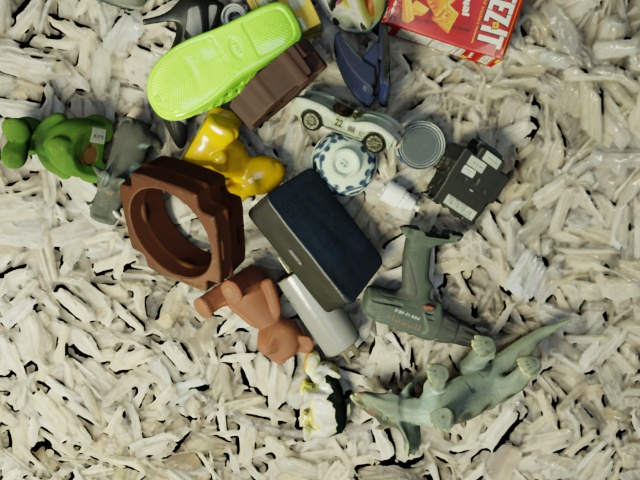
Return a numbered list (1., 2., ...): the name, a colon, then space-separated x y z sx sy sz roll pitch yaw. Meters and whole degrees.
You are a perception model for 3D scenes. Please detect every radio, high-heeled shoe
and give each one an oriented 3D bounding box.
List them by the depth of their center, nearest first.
1. radio: -0.002 -0.003 0.934 0.229 0.073 0.131 53 50 -7
2. high-heeled shoe: -0.219 -0.294 0.941 0.145 0.086 0.248 -17 114 -22

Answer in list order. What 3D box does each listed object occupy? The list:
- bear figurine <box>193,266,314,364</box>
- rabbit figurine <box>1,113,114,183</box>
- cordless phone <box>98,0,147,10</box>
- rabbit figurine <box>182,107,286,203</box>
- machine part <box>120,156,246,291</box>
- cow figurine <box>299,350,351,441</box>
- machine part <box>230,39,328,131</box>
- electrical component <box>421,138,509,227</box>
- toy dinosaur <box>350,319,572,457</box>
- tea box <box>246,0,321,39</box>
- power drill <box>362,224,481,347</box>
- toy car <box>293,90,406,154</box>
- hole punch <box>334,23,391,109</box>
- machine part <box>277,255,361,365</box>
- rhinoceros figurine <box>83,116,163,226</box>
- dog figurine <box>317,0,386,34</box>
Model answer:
1. bear figurine: -0.112 0.150 0.965 0.120 0.132 0.195 -26 94 34
2. rabbit figurine: -0.472 -0.161 0.923 0.170 0.159 0.121 14 108 14
3. cordless phone: -0.287 -0.460 0.903 0.184 0.089 0.146 6 98 -4
4. rabbit figurine: -0.147 -0.127 0.933 0.173 0.122 0.162 24 101 -22
5. machine part: -0.227 -0.029 0.905 0.202 0.087 0.200 18 129 21
6. cow figurine: 0.012 0.287 1.007 0.098 0.068 0.167 0 101 -5
7. machine part: -0.069 -0.250 0.884 0.179 0.179 0.056 -39 99 6
8. electrical component: 0.259 -0.105 0.939 0.115 0.058 0.134 30 98 -25
9. toy dinosaur: 0.266 0.269 0.974 0.405 0.192 0.131 -18 63 -10
10. tea box: -0.076 -0.414 0.910 0.098 0.068 0.169 -25 96 4
11. power drill: 0.201 0.080 0.978 0.232 0.086 0.207 11 105 0
12. toy car: 0.050 -0.203 0.916 0.202 0.073 0.056 22 125 11
13. hole punch: 0.073 -0.285 0.899 0.092 0.142 0.115 -6 84 0
14. machine part: -0.003 0.124 0.980 0.079 0.079 0.243 -33 97 5
15. rhinoceros figurine: -0.342 -0.117 0.934 0.073 0.112 0.190 21 89 -2
16. dog figurine: 0.083 -0.476 0.880 0.219 0.109 0.191 -49 125 -9
